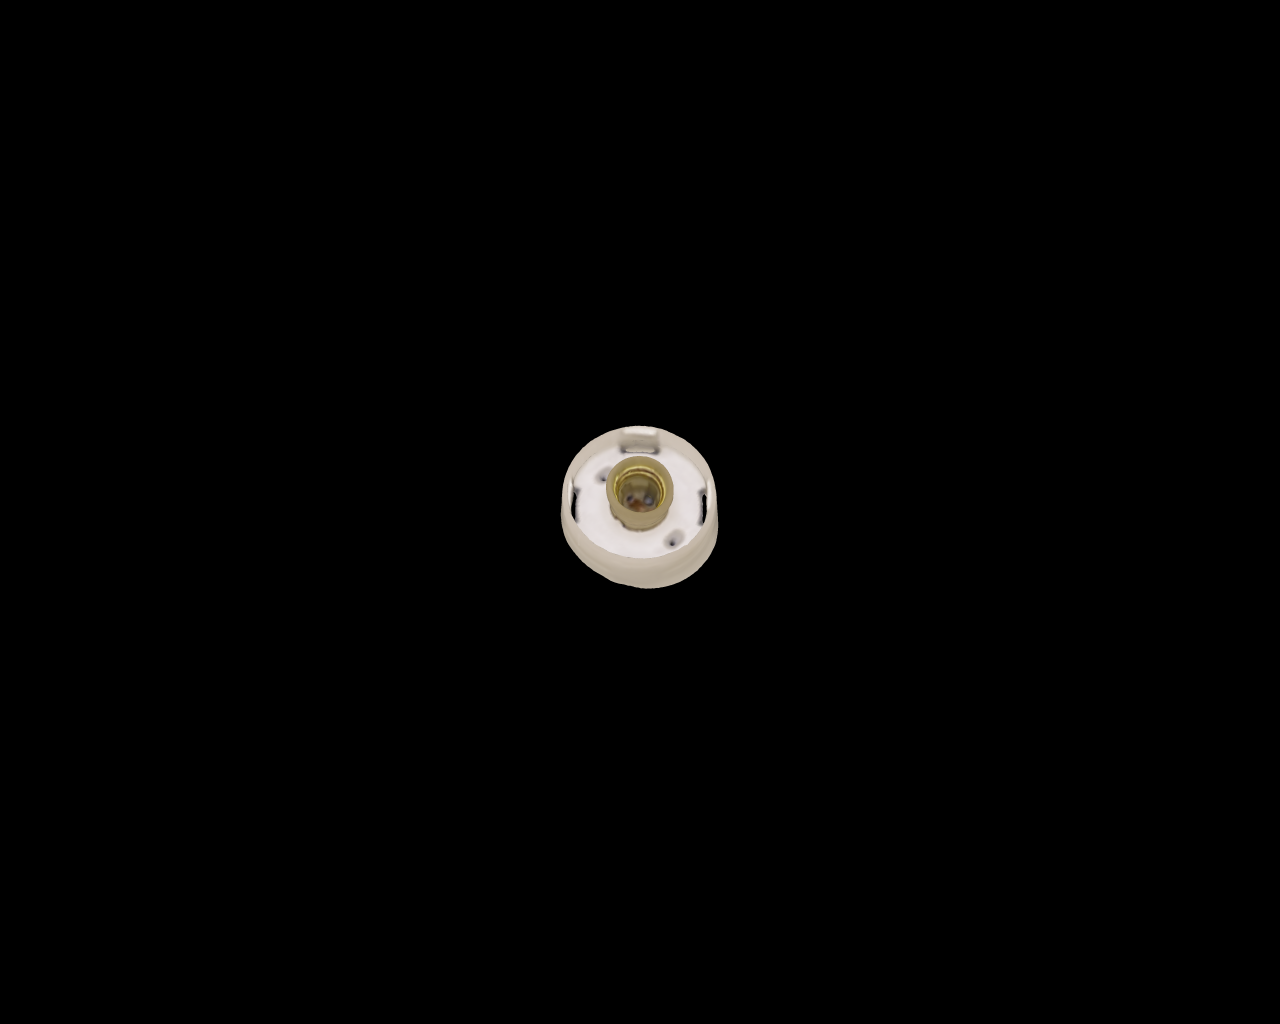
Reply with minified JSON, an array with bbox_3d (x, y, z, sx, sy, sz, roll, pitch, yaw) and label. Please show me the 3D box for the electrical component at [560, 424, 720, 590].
[{"bbox_3d":[0.001,-0.003,0.650,0.099,0.099,0.064,0,-27,0],"label":"electrical component"}]
